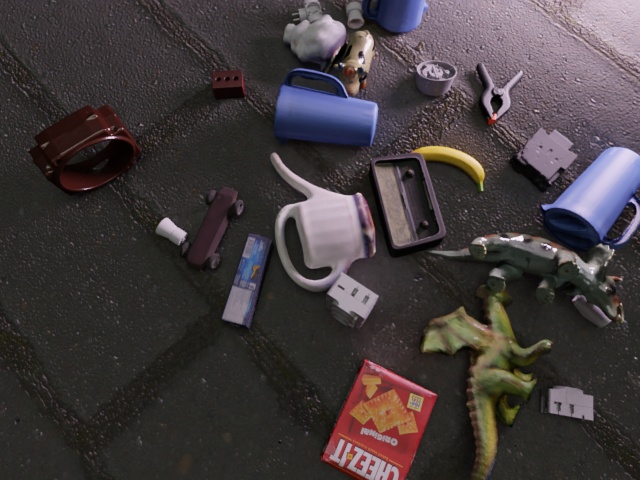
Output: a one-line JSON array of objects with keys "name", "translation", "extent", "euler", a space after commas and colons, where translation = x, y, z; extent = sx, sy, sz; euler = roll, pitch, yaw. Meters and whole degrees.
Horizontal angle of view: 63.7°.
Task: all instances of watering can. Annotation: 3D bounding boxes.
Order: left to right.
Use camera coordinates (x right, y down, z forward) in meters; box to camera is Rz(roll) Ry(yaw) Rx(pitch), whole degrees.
[{"name": "watering can", "translation": [0.004, -0.059, 1.170], "extent": [0.224, 0.102, 0.353], "euler": [-10, 71, -4]}]

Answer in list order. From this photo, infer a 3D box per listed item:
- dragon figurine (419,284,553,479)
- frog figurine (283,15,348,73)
[{"name": "dragon figurine", "translation": [0.315, 0.258, 1.055], "extent": [0.244, 0.119, 0.417], "euler": [31, 64, 17]}, {"name": "frog figurine", "translation": [-0.015, -0.522, 1.328], "extent": [0.159, 0.123, 0.137], "euler": [36, 95, -1]}]
